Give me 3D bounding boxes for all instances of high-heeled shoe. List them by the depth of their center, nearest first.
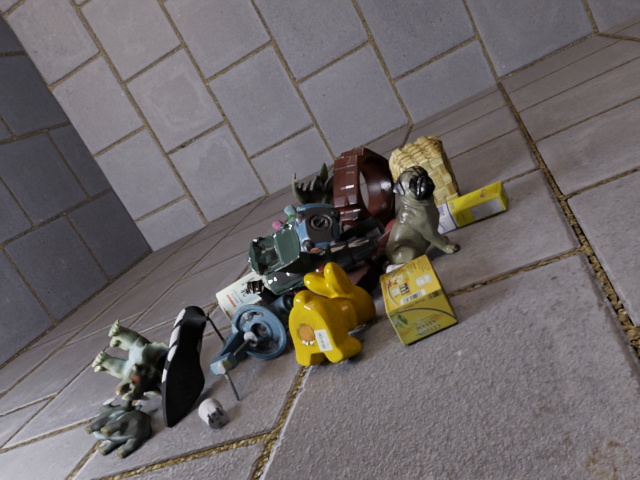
[{"bbox_3d":[-0.287,0.248,1.092,0.145,0.086,0.249,-18,47,52],"label":"high-heeled shoe"}]

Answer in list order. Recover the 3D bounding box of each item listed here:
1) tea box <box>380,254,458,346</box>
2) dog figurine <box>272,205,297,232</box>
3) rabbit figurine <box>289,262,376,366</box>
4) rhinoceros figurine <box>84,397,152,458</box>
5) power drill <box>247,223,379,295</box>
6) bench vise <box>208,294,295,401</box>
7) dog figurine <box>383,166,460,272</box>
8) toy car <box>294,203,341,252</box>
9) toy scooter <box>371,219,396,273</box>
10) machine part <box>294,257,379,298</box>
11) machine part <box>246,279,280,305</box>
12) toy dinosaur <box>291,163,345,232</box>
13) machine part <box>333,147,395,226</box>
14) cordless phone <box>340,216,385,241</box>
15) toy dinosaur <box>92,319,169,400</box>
[{"bbox_3d":[0.161,0.095,0.901,0.098,0.068,0.170,-26,13,11],"label":"tea box"},{"bbox_3d":[-0.073,0.018,1.593,0.108,0.191,0.219,-41,36,31],"label":"dog figurine"},{"bbox_3d":[0.026,0.125,0.950,0.173,0.162,0.122,-18,-10,-43],"label":"rabbit figurine"},{"bbox_3d":[-0.397,0.359,1.058,0.190,0.073,0.112,-12,23,50],"label":"rhinoceros figurine"},{"bbox_3d":[-0.023,0.029,1.007,0.232,0.086,0.207,-25,-17,20],"label":"power drill"},{"bbox_3d":[-0.149,0.198,1.057,0.224,0.128,0.240,-25,10,28],"label":"bench vise"},{"bbox_3d":[0.175,-0.039,1.104,0.172,0.190,0.121,-33,14,-8],"label":"dog figurine"},{"bbox_3d":[-0.003,-0.004,1.272,0.109,0.102,0.162,-5,54,-8],"label":"toy car"},{"bbox_3d":[0.150,0.009,1.233,0.184,0.075,0.135,-39,17,-21],"label":"toy scooter"},{"bbox_3d":[0.031,0.083,1.112,0.179,0.056,0.179,-19,35,14],"label":"machine part"},{"bbox_3d":[-0.101,0.133,1.165,0.084,0.138,0.039,-14,46,40],"label":"machine part"},{"bbox_3d":[0.012,-0.113,1.519,0.105,0.198,0.471,23,12,19],"label":"toy dinosaur"},{"bbox_3d":[0.121,-0.135,1.456,0.087,0.201,0.201,-9,-14,38],"label":"machine part"},{"bbox_3d":[0.099,0.004,1.381,0.147,0.088,0.184,-30,2,-2],"label":"cordless phone"},{"bbox_3d":[-0.408,0.283,1.241,0.131,0.192,0.405,-63,9,-16],"label":"toy dinosaur"}]
